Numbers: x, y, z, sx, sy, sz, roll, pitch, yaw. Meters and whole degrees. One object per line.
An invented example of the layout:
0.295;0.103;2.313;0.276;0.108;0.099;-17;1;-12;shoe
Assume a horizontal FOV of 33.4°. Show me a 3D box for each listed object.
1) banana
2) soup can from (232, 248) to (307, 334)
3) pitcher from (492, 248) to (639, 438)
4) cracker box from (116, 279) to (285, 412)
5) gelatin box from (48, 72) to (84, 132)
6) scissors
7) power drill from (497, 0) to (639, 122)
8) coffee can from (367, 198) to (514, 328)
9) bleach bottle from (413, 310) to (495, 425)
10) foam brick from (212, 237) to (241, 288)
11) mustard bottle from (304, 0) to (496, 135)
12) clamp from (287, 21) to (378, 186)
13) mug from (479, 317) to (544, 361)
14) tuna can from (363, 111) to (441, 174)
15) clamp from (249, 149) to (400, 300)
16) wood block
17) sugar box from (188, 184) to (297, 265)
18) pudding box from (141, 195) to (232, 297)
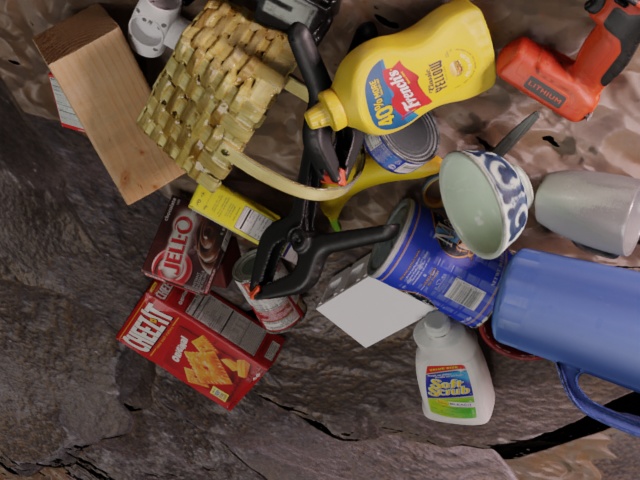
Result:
0.057;-0.070;1.248;0.069;0.037;0.198;29;144;-26;banana
-0.068;0.068;1.443;0.069;0.068;0.102;-3;131;32;soup can
0.307;0.099;1.120;0.243;0.149;0.145;16;127;22;pitcher
-0.182;0.150;1.595;0.213;0.072;0.164;33;140;-6;cracker box
-0.293;-0.175;1.334;0.073;0.030;0.089;16;140;16;gelatin box
0.195;-0.070;1.182;0.096;0.016;0.202;41;139;-19;scissors
0.242;-0.205;0.973;0.184;0.057;0.188;32;141;-6;power drill
0.140;0.027;1.241;0.140;0.102;0.103;27;142;-9;coffee can
0.162;0.159;1.370;0.103;0.068;0.250;5;150;20;bleach bottle
-0.154;0.024;1.457;0.078;0.053;0.051;11;138;21;foam brick
0.074;-0.155;1.036;0.191;0.058;0.096;-25;131;-6;mustard bottle
0.008;-0.141;1.073;0.120;0.171;0.039;1;-175;-41;clamp
0.245;0.092;1.279;0.093;0.081;0.117;14;139;16;mug
0.085;-0.114;1.140;0.086;0.086;0.034;39;141;-15;tuna can
-0.008;0.002;1.238;0.165;0.036;0.210;46;113;29;clamp
-0.242;-0.158;1.251;0.091;0.090;0.206;49;166;51;wood block
-0.076;-0.020;1.337;0.176;0.048;0.093;26;-177;-3;sugar box
-0.171;0.008;1.400;0.090;0.113;0.039;18;167;10;pudding box
